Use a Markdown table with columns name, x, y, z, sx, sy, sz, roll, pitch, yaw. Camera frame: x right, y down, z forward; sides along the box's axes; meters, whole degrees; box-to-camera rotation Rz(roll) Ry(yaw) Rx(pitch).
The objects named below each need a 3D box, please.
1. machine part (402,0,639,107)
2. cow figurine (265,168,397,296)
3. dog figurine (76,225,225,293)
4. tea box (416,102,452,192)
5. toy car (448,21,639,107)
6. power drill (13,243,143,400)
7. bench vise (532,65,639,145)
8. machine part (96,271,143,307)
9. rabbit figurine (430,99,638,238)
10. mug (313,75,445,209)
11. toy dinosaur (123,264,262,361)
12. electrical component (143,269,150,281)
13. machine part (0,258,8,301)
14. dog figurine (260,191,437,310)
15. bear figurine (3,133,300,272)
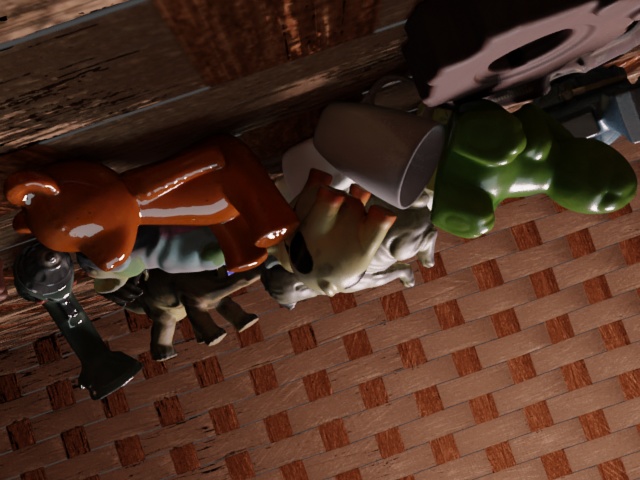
| name | x | y | z | sx | sy | sz | roll | pitch | yaw |
| --- | --- | --- | --- | --- | --- | --- | --- | --- | --- |
| machine part | 0.146 | -0.153 | 0.390 | 0.179 | 0.056 | 0.179 | -18 | 178 | -1 |
| cow figurine | -0.001 | -0.002 | 0.532 | 0.085 | 0.127 | 0.195 | 23 | -170 | -14 |
| dog figurine | -0.173 | -0.006 | 0.636 | 0.219 | 0.108 | 0.191 | -15 | -179 | 15 |
| tea box | 0.177 | -0.117 | 0.673 | 0.068 | 0.098 | 0.169 | 27 | -157 | 32 |
| toy car | 0.227 | -0.175 | 0.541 | 0.202 | 0.053 | 0.089 | -22 | 179 | 28 |
| power drill | -0.315 | 0.099 | 0.679 | 0.086 | 0.207 | 0.232 | -42 | -159 | -30 |
| bench vise | 0.369 | -0.185 | 0.686 | 0.224 | 0.129 | 0.240 | -33 | -171 | 37 |
| machine part | -0.239 | 0.021 | 0.709 | 0.084 | 0.039 | 0.139 | -16 | -139 | 30 |
| rabbit figurine | 0.200 | -0.065 | 0.512 | 0.170 | 0.121 | 0.159 | 14 | -154 | 7 |
| mug | 0.051 | -0.097 | 0.490 | 0.107 | 0.109 | 0.081 | 26 | -154 | 23 |
| toy dinosaur | -0.236 | 0.081 | 0.853 | 0.472 | 0.198 | 0.105 | -22 | 176 | 42 |
| electrical component | -0.291 | 0.034 | 0.793 | 0.045 | 0.078 | 0.102 | -15 | 168 | -43 |
| machine part | -0.360 | 0.035 | 0.383 | 0.201 | 0.087 | 0.201 | -21 | 176 | 16 |
| dog figurine | 0.028 | 0.007 | 0.646 | 0.190 | 0.121 | 0.172 | -13 | 139 | -20 |
| bear figurine | -0.137 | -0.018 | 0.442 | 0.196 | 0.132 | 0.120 | -23 | 171 | -34 |
